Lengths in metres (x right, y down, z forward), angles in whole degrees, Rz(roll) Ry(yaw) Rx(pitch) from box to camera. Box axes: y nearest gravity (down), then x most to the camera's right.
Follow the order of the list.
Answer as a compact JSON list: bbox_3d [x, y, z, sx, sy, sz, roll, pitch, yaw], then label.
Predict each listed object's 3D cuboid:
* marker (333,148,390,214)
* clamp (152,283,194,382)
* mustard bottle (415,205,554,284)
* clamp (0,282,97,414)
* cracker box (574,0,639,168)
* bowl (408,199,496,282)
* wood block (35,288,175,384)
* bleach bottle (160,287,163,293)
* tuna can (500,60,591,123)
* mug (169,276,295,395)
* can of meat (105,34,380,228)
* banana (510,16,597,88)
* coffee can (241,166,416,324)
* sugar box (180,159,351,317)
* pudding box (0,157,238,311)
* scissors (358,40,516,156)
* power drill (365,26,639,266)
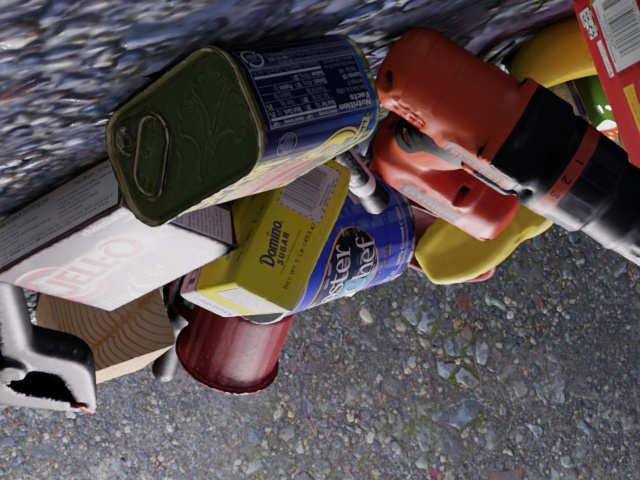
[{"bbox_3d":[0.017,-0.047,0.655,0.020,0.020,0.121,-22,149,14],"label":"marker"},{"bbox_3d":[-0.130,0.064,1.001,0.039,0.120,0.172,1,163,-18],"label":"clamp"},{"bbox_3d":[0.160,-0.019,0.923,0.096,0.058,0.191,-37,174,33],"label":"mustard bottle"},{"bbox_3d":[-0.240,0.085,0.776,0.165,0.036,0.210,-18,146,13],"label":"clamp"},{"bbox_3d":[0.269,-0.097,0.602,0.213,0.164,0.072,-19,177,-18],"label":"cracker box"},{"bbox_3d":[0.106,-0.021,1.048,0.055,0.162,0.162,-64,-170,-18],"label":"bowl"},{"bbox_3d":[-0.201,0.079,0.972,0.090,0.090,0.206,-18,174,-20],"label":"wood block"},{"bbox_3d":[-0.130,0.066,1.147,0.102,0.068,0.251,25,156,-9],"label":"bleach bottle"},{"bbox_3d":[0.151,-0.084,0.705,0.034,0.086,0.086,-23,174,6],"label":"tuna can"},{"bbox_3d":[-0.077,0.063,0.904,0.093,0.117,0.082,-35,153,-52],"label":"mug"},{"bbox_3d":[-0.034,-0.052,0.486,0.083,0.057,0.102,-19,176,-44],"label":"can of meat"},{"bbox_3d":[0.200,-0.105,0.653,0.197,0.069,0.037,-1,-177,-5],"label":"banana"},{"bbox_3d":[-0.006,0.001,0.862,0.140,0.103,0.103,-16,173,-43],"label":"coffee can"},{"bbox_3d":[-0.041,0.000,0.687,0.048,0.093,0.176,28,167,-16],"label":"sugar box"},{"bbox_3d":[-0.118,-0.001,0.607,0.114,0.039,0.089,-27,150,30],"label":"pudding box"},{"bbox_3d":[0.072,-0.089,0.721,0.096,0.016,0.202,-21,174,0],"label":"scissors"},{"bbox_3d":[0.105,-0.041,0.607,0.057,0.184,0.188,-56,-177,-7],"label":"power drill"}]
